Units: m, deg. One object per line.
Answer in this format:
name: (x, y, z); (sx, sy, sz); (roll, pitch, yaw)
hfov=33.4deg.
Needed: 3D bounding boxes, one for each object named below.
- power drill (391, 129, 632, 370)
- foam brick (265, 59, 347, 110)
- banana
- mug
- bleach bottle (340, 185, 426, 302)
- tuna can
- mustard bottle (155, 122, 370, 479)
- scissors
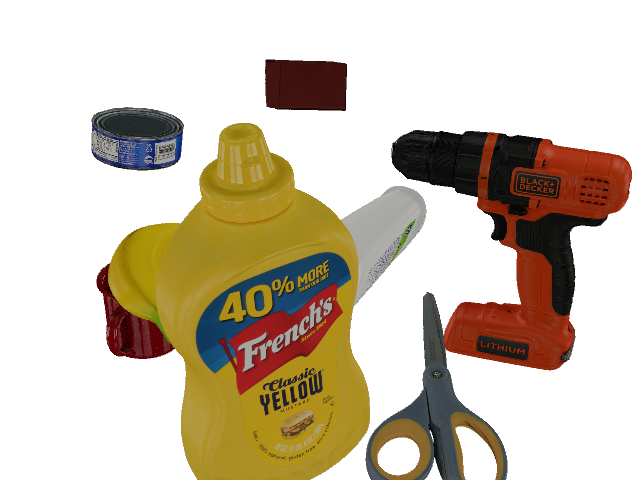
power drill: (0.143, 0.005, 0.853); (0.185, 0.188, 0.057); (11, 29, 17)
foam brick: (-0.016, -0.167, 1.145); (0.078, 0.051, 0.053); (-1, 12, -19)
banana: (-0.111, 0.019, 0.760); (0.037, 0.069, 0.197); (-37, 9, 14)
mug: (-0.192, 0.078, 1.131); (0.093, 0.081, 0.117); (9, 32, 15)
bleach bottle: (0.048, 0.007, 1.077); (0.068, 0.103, 0.250); (35, 28, 10)
tuna can: (-0.173, -0.096, 1.005); (0.086, 0.034, 0.086); (6, 24, -3)
mustard bottle: (-0.027, 0.032, 0.501); (0.096, 0.192, 0.058); (-20, 37, -20)
scissors: (0.062, 0.102, 0.717); (0.096, 0.016, 0.202); (-8, 35, -11)
